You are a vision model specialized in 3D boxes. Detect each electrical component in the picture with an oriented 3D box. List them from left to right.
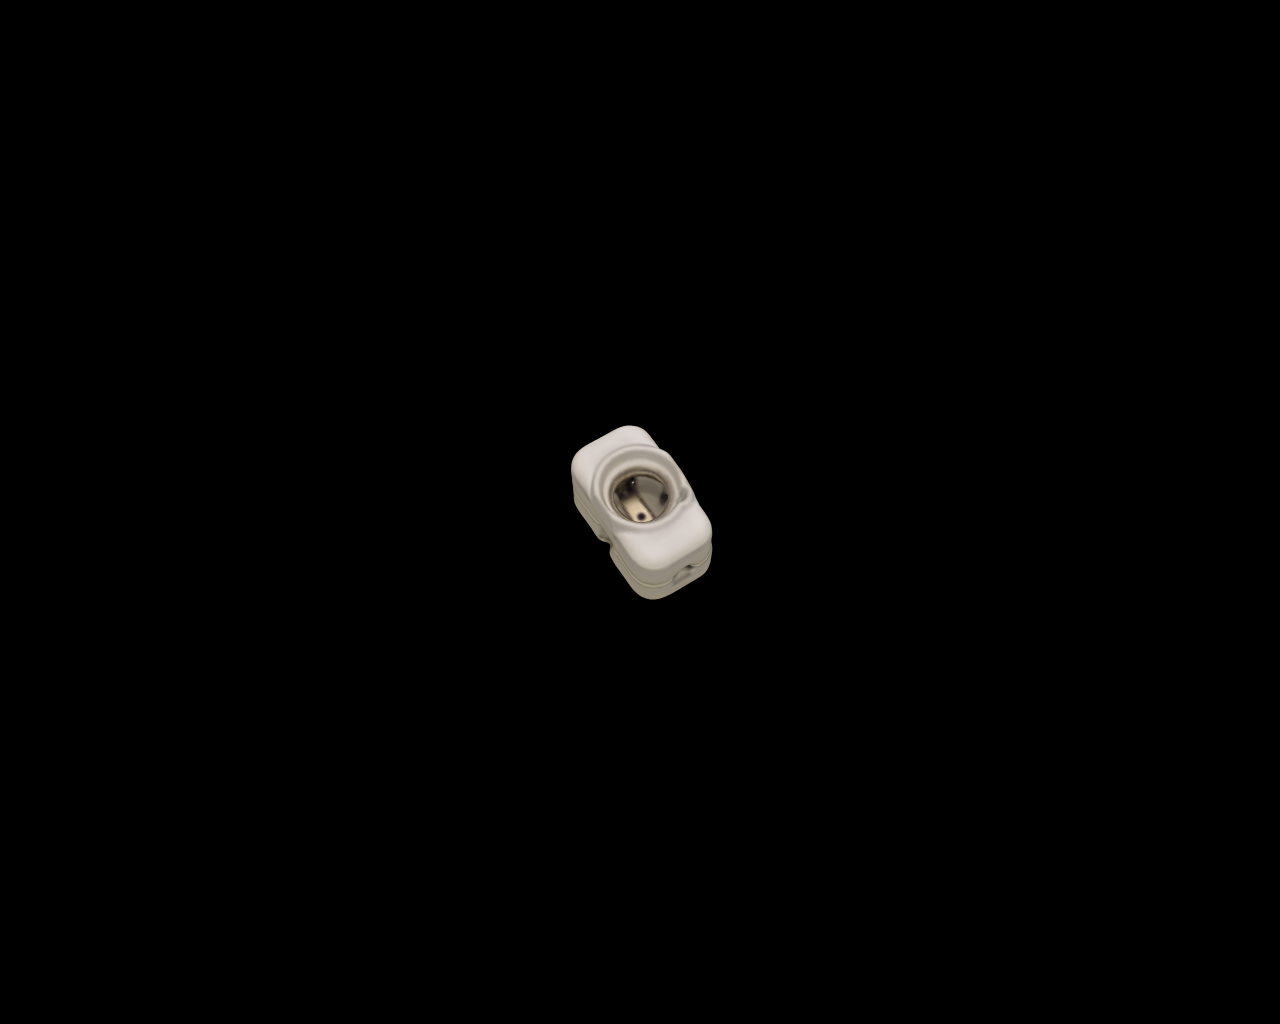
[{"bbox_3d":[0.001,-0.003,0.650,0.054,0.095,0.059,-29,-24,-14],"label":"electrical component"}]
